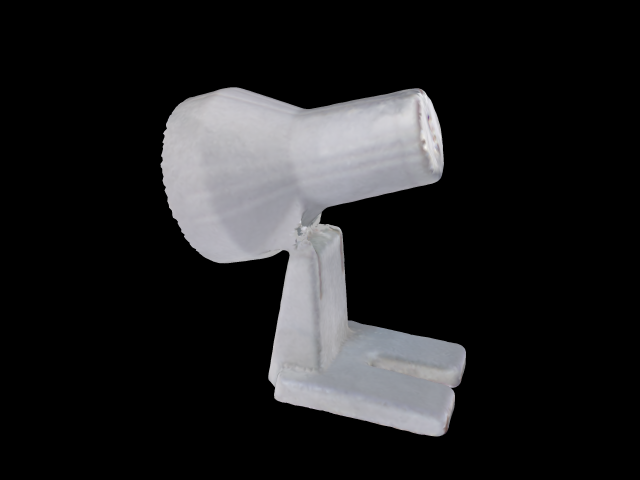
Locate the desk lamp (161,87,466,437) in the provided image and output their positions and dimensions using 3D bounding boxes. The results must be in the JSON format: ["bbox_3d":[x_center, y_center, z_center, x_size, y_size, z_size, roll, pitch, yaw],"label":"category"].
[{"bbox_3d":[0.004,0.001,0.400,0.202,0.214,0.118,8,24,18],"label":"desk lamp"}]
